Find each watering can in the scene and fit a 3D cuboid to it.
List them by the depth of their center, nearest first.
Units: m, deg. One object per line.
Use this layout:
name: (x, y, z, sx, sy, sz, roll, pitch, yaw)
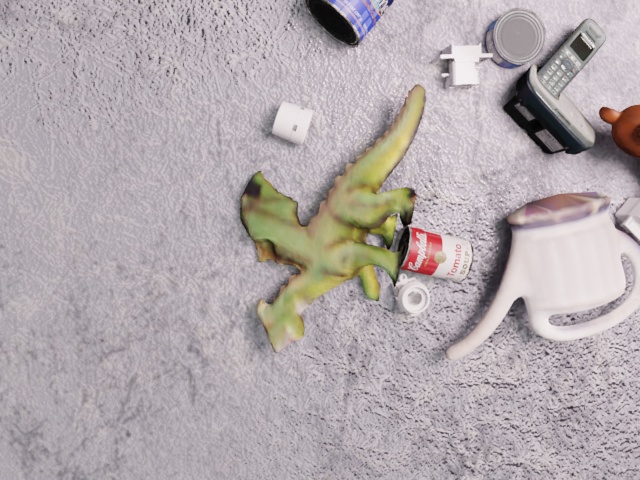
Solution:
watering can: (0.338, 0.051, 0.780, 0.348, 0.224, 0.104, -14, 3, -7)

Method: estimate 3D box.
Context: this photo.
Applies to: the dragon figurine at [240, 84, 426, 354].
dragon figurine: (0.002, -0.037, 0.742, 0.243, 0.410, 0.122, 10, 0, 1)
